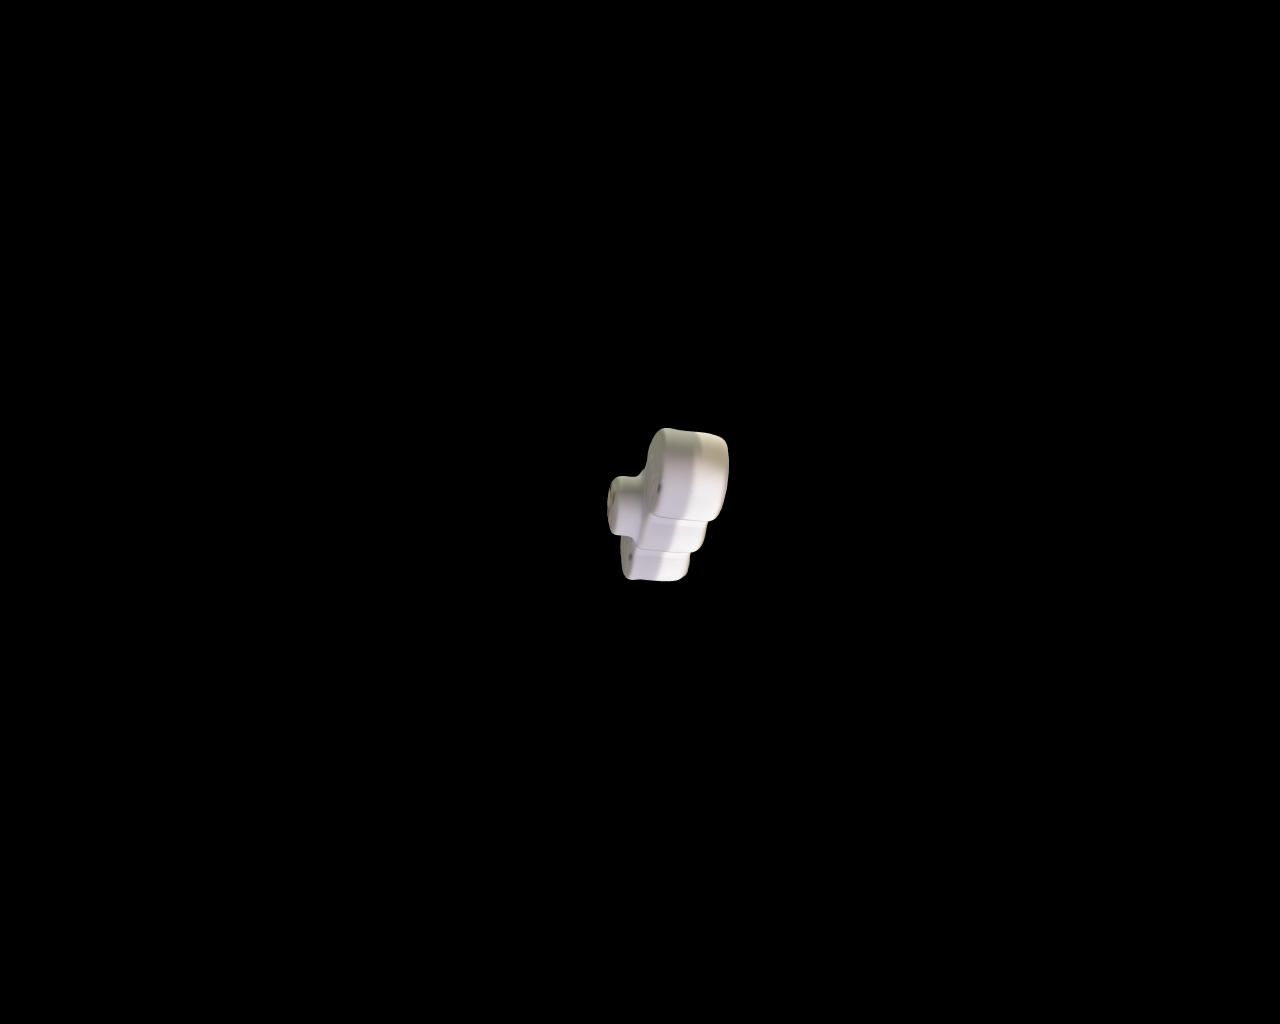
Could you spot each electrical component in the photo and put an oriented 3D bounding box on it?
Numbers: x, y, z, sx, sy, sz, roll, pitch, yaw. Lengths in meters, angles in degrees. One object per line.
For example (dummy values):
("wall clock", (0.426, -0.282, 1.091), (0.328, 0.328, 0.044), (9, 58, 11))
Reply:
("electrical component", (0.001, -0.003, 0.650), (0.074, 0.052, 0.138), (5, -28, -10))
